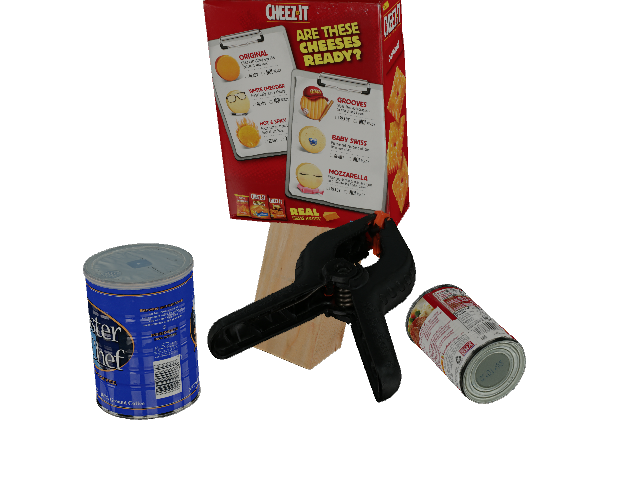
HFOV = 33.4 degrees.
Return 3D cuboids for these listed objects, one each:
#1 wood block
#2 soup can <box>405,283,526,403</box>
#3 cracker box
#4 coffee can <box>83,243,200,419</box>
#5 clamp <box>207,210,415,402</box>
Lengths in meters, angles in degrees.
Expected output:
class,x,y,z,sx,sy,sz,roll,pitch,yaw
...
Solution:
class,x,y,z,sx,sy,sz,roll,pitch,yaw
wood block,-0.011,0.029,1.234,0.090,0.206,0.090,20,20,20
soup can,0.131,0.092,0.964,0.068,0.068,0.102,0,25,-27
cracker box,-0.008,-0.120,0.965,0.164,0.214,0.072,6,29,20
coffee can,-0.169,0.085,1.024,0.103,0.140,0.103,-1,20,0
clamp,0.021,0.038,0.678,0.120,0.039,0.171,23,43,21
